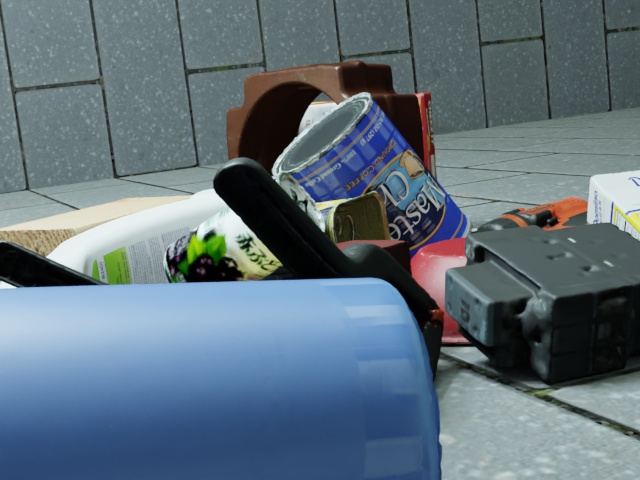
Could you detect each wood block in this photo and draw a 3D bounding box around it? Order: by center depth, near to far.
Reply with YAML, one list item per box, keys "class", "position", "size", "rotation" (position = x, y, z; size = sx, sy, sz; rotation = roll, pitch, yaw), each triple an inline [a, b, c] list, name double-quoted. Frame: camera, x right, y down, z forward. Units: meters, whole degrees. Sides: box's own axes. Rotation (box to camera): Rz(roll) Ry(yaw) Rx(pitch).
- class: "wood block"
  position: [-0.196, 0.017, 0.991]
  size: [0.091, 0.090, 0.205]
  rotation: [-2, 9, 24]

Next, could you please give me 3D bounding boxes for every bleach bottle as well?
- class: "bleach bottle"
  position: [-0.165, 0.025, 0.866]
  size: [0.068, 0.102, 0.250]
  rotation: [-6, 6, 42]

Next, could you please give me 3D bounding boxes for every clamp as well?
- class: "clamp"
  position: [0.024, 0.053, 0.573]
  size: [0.036, 0.164, 0.209]
  rotation: [-25, -22, 22]
- class: "clamp"
  position: [-0.121, 0.052, 0.663]
  size: [0.171, 0.039, 0.120]
  rotation: [20, 14, -27]

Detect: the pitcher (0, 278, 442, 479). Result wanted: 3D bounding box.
- class: "pitcher"
  position: [-0.086, 0.080, 0.404]
  size: [0.242, 0.145, 0.149]
  rotation: [-4, 20, -10]

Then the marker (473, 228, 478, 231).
- class: "marker"
  position: [0.181, -0.006, 1.102]
  size: [0.121, 0.020, 0.020]
  rotation: [-6, 8, 4]

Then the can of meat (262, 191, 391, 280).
- class: "can of meat"
  position: [-0.005, 0.001, 0.791]
  size: [0.084, 0.057, 0.102]
  rotation: [-6, 7, 25]

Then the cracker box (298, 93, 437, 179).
- class: "cracker box"
  position: [0.020, -0.070, 1.162]
  size: [0.214, 0.164, 0.072]
  rotation: [-4, 7, 15]

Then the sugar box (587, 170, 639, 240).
- class: "sugar box"
  position: [0.257, 0.004, 0.719]
  size: [0.093, 0.048, 0.176]
  rotation: [-6, 25, -7]

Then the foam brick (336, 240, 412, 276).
- class: "foam brick"
  position: [0.027, 0.041, 0.699]
  size: [0.052, 0.078, 0.051]
  rotation: [-14, 10, -43]

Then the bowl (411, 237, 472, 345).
- class: "bowl"
  position: [0.120, 0.030, 0.781]
  size: [0.162, 0.055, 0.162]
  rotation: [-6, 8, 1]

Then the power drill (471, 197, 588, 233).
- class: "power drill"
  position: [0.219, 0.003, 0.885]
  size: [0.184, 0.057, 0.188]
  rotation: [-19, 16, -37]

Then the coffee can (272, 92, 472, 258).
- class: "coffee can"
  position: [0.044, -0.035, 0.879]
  size: [0.103, 0.140, 0.103]
  rotation: [-36, 18, 13]

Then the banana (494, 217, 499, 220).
- class: "banana"
  position: [0.229, -0.008, 1.042]
  size: [0.197, 0.037, 0.070]
  rotation: [-10, 25, -17]
